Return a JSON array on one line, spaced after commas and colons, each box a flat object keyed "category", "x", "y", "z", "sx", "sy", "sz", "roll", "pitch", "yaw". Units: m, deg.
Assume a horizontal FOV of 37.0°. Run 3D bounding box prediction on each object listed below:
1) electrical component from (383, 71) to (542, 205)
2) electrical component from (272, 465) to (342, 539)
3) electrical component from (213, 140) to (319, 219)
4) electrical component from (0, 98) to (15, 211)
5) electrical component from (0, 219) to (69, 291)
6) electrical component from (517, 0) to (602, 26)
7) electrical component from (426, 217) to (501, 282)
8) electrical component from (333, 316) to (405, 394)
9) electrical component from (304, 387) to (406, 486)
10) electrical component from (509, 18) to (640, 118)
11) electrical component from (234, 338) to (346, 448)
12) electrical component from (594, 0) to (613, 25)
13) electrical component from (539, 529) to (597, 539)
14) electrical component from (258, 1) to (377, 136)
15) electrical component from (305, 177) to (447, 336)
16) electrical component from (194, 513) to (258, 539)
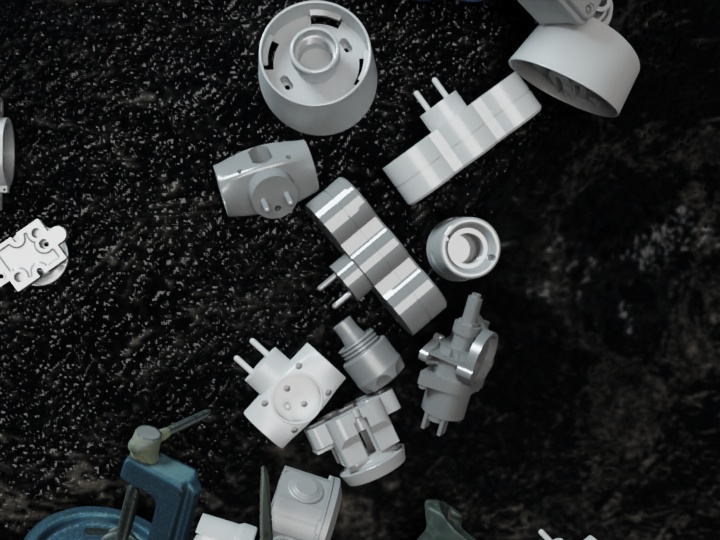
[{"category": "electrical component", "x": 0.074, "y": -0.123, "z": 0.886, "sx": 0.138, "sy": 0.052, "sz": 0.073, "roll": -37, "pitch": 94, "yaw": -6}, {"category": "electrical component", "x": -0.048, "y": 0.198, "z": 0.857, "sx": 0.051, "sy": 0.080, "sz": 0.080, "roll": 18, "pitch": 87, "yaw": -2}, {"category": "electrical component", "x": -0.071, "y": -0.066, "z": 0.856, "sx": 0.077, "sy": 0.079, "sz": 0.043, "roll": -17, "pitch": 121, "yaw": -7}, {"category": "electrical component", "x": -0.302, "y": -0.092, "z": 0.838, "sx": 0.056, "sy": 0.050, "sz": 0.089, "roll": 1, "pitch": 90, "yaw": -7}, {"category": "electrical component", "x": -0.255, "y": -0.011, "z": 0.841, "sx": 0.066, "sy": 0.055, "sz": 0.048, "roll": -36, "pitch": 94, "yaw": -6}, {"category": "electrical component", "x": 0.149, "y": -0.260, "z": 0.817, "sx": 0.109, "sy": 0.056, "sz": 0.108, "roll": 35, "pitch": 79, "yaw": -35}, {"category": "electrical component", "x": 0.087, "y": -0.018, "z": 0.890, "sx": 0.055, "sy": 0.047, "sz": 0.055, "roll": 0, "pitch": 90, "yaw": -7}, {"category": "electrical component", "x": 0.004, "y": 0.067, "z": 0.882, "sx": 0.043, "sy": 0.043, "sz": 0.062, "roll": -38, "pitch": 93, "yaw": -6}, {"category": "electrical component", "x": 0.002, "y": 0.138, "z": 0.873, "sx": 0.078, "sy": 0.058, "sz": 0.057, "roll": -25, "pitch": 93, "yaw": -14}, {"category": "electrical component", "x": 0.176, "y": -0.163, "z": 0.877, "sx": 0.099, "sy": 0.099, "sz": 0.064, "roll": 35, "pitch": 80, "yaw": -6}, {"category": "electrical component", "x": -0.066, "y": 0.089, "z": 0.871, "sx": 0.079, "sy": 0.044, "sz": 0.077, "roll": 43, "pitch": 85, "yaw": -5}, {"category": "electrical component", "x": 0.190, "y": -0.217, "z": 0.897, "sx": 0.048, "sy": 0.062, "sz": 0.048, "roll": 0, "pitch": 90, "yaw": -8}, {"category": "electrical component", "x": 0.171, "y": 0.253, "z": 0.903, "sx": 0.077, "sy": 0.043, "sz": 0.079, "roll": -44, "pitch": 95, "yaw": -6}, {"category": "electrical component", "x": -0.035, "y": -0.166, "z": 0.879, "sx": 0.099, "sy": 0.064, "sz": 0.099, "roll": 0, "pitch": 78, "yaw": 0}, {"category": "electrical component", "x": 0.000, "y": 0.000, "z": 0.876, "sx": 0.074, "sy": 0.052, "sz": 0.138, "roll": -40, "pitch": 94, "yaw": -6}, {"category": "electrical component", "x": -0.111, "y": 0.220, "z": 0.869, "sx": 0.046, "sy": 0.040, "sz": 0.040, "roll": 19, "pitch": 87, "yaw": -1}]
